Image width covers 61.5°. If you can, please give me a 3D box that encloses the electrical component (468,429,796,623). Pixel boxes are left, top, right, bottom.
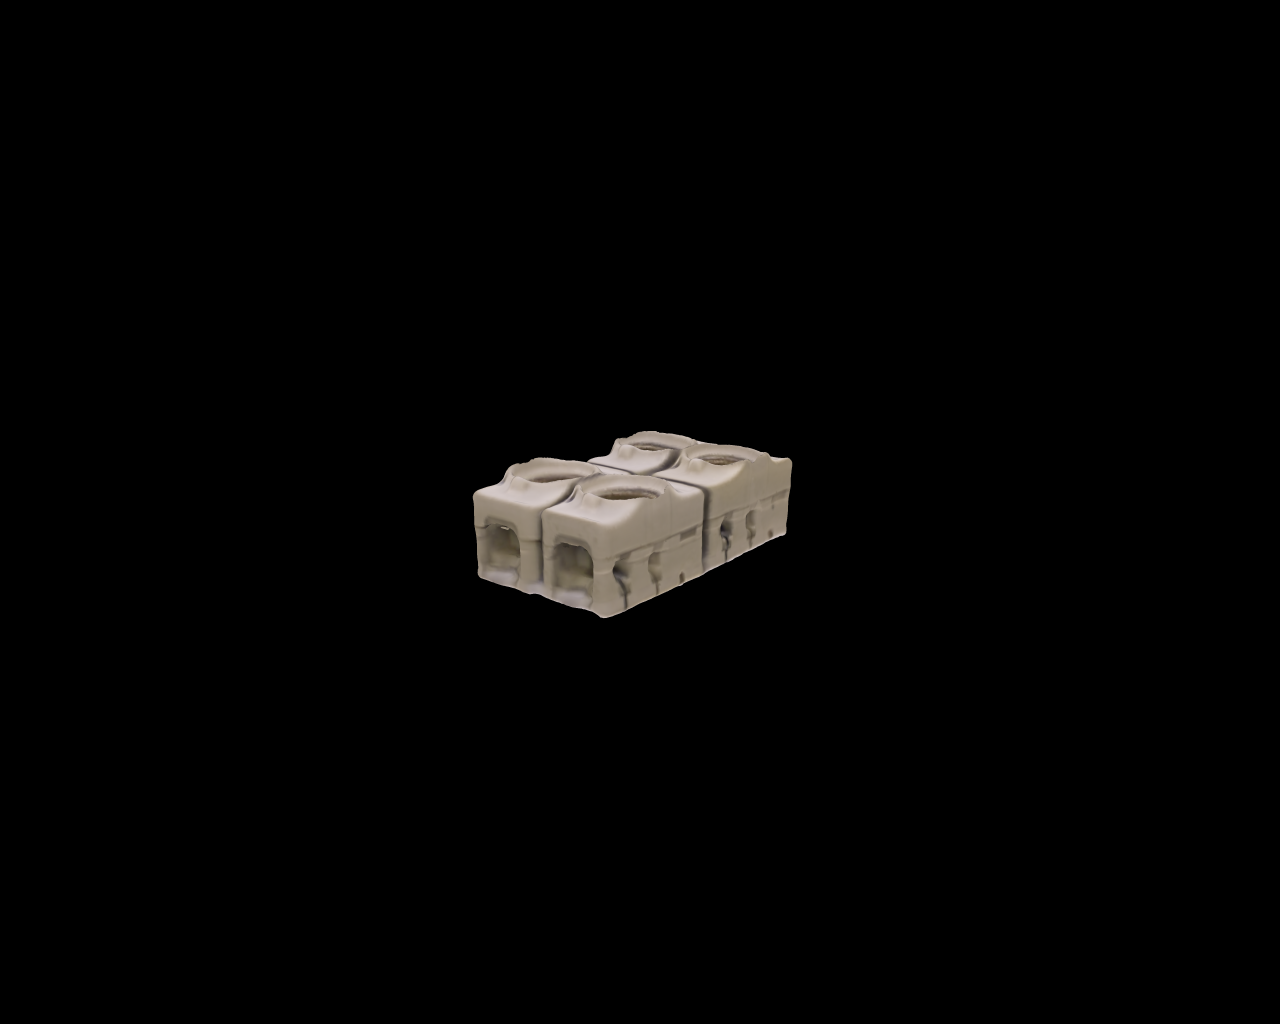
[{"bbox_3d":[0.001,-0.003,0.650,0.105,0.060,0.186,14,22,38],"label":"electrical component"}]
